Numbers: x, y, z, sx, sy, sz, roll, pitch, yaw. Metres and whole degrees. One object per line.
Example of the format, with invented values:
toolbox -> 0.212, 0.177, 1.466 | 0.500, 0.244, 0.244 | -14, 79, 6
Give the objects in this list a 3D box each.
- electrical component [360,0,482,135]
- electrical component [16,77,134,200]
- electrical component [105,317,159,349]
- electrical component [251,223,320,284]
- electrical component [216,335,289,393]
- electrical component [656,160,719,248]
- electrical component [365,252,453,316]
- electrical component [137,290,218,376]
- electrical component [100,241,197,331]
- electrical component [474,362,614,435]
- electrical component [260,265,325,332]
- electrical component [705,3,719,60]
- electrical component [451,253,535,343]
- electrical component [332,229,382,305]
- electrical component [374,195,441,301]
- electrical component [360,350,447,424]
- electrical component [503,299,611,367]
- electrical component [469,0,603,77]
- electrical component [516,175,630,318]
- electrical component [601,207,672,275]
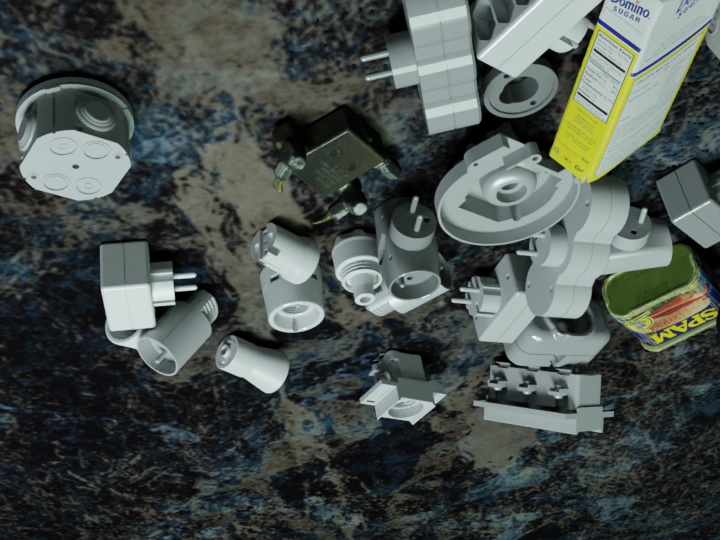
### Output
electrical component -> 0.038, -0.145, 0.728 | 0.074, 0.052, 0.138 | -12, 146, 3
electrical component -> -0.197, -0.090, 0.745 | 0.080, 0.051, 0.080 | -7, 146, -5
electrical component -> -0.194, 0.057, 0.973 | 0.044, 0.044, 0.065 | -21, 149, 16
electrical component -> -0.064, -0.015, 0.905 | 0.046, 0.040, 0.040 | 28, 131, -35
electrical component -> -0.107, 0.089, 1.044 | 0.065, 0.044, 0.044 | 28, 131, -37
electrical component -> 0.309, -0.065, 0.923 | 0.077, 0.047, 0.066 | -32, 140, 29
electrical component -> 0.039, 0.016, 0.972 | 0.081, 0.043, 0.043 | -29, 142, 26
electrical component -> -0.155, 0.050, 0.949 | 0.043, 0.081, 0.043 | 21, 137, 21
electrical component -> -0.176, 0.012, 0.905 | 0.077, 0.047, 0.065 | -5, 146, -9
electrical component -> 0.191, 0.131, 1.119 | 0.079, 0.063, 0.121 | 4, 179, -41
electrical component -> -0.059, 0.023, 0.953 | 0.055, 0.047, 0.055 | -7, 146, -5
electrical component -> 0.271, -0.176, 0.723 | 0.051, 0.080, 0.080 | -1, 145, -5
electrical component -> 0.124, 0.026, 1.008 | 0.076, 0.047, 0.083 | 5, 143, -21
electrical component -> 0.000, 0.000, 0.922 | 0.043, 0.062, 0.043 | -7, 146, -5
electrical component -> 0.041, -0.028, 0.878 | 0.043, 0.077, 0.079 | -3, 145, -11
electrical component -> 0.043, 0.119, 1.108 | 0.081, 0.063, 0.042 | 14, 140, -31
electrical component -> 0.196, 0.059, 1.069 | 0.095, 0.053, 0.059 | 3, 144, -20
electrical component -> 0.128, -0.170, 0.720 | 0.076, 0.047, 0.083 | 18, 137, -35
electrical component -> 0.170, -0.020, 0.920 | 0.074, 0.052, 0.138 | 4, 123, -20
electrical component -> 0.238, -0.030, 0.959 | 0.077, 0.043, 0.079 | -8, 146, -4
